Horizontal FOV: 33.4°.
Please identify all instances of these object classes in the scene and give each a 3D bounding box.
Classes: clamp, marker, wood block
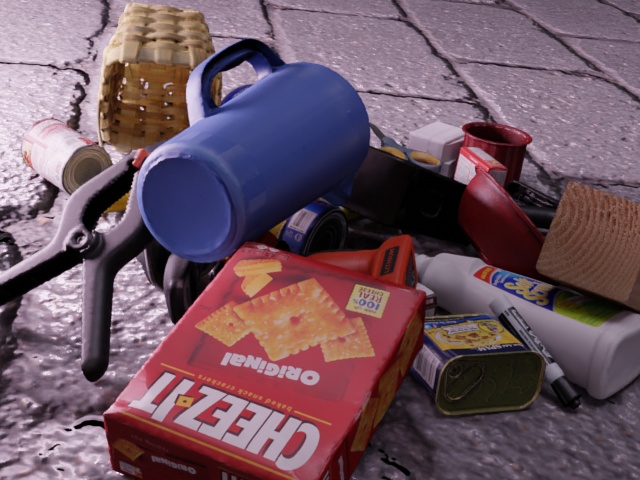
[{"bbox_3d":[-0.213,0.009,0.938,0.165,0.036,0.210,14,68,25],"label":"clamp"},{"bbox_3d":[0.298,-0.032,1.322,0.171,0.039,0.120,16,30,6],"label":"clamp"},{"bbox_3d":[0.192,0.100,0.951,0.020,0.020,0.121,-12,55,-37],"label":"marker"},{"bbox_3d":[0.292,0.018,1.038,0.091,0.090,0.205,21,0,28],"label":"wood block"}]

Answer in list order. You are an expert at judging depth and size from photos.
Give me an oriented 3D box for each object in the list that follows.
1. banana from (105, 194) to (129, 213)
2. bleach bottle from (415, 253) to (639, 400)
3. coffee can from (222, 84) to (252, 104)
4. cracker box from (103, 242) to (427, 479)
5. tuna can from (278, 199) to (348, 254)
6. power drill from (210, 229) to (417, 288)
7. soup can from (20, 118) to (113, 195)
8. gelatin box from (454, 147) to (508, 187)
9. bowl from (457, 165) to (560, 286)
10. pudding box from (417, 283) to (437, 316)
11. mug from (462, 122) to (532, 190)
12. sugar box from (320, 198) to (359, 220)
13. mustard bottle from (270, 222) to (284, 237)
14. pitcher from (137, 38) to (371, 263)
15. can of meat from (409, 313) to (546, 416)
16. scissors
[{"bbox_3d":[-0.178,-0.045,1.216,0.197,0.037,0.070,-3,43,-21],"label":"banana"},{"bbox_3d":[0.184,0.068,1.028,0.251,0.068,0.102,22,24,35],"label":"bleach bottle"},{"bbox_3d":[-0.070,-0.142,1.345,0.102,0.103,0.140,0,11,-16],"label":"coffee can"},{"bbox_3d":[-0.034,0.102,0.797,0.164,0.072,0.213,16,42,20],"label":"cracker box"},{"bbox_3d":[-0.007,0.001,1.091,0.034,0.086,0.085,23,28,28],"label":"tuna can"},{"bbox_3d":[-0.013,0.049,0.960,0.188,0.057,0.184,0,34,15],"label":"power drill"},{"bbox_3d":[-0.296,-0.096,1.249,0.068,0.068,0.102,-13,31,-40],"label":"soup can"},{"bbox_3d":[0.189,-0.059,1.285,0.030,0.089,0.073,0,24,-21],"label":"gelatin box"},{"bbox_3d":[0.194,0.000,1.130,0.055,0.162,0.162,-37,29,3],"label":"bowl"},{"bbox_3d":[0.045,0.056,1.042,0.089,0.039,0.114,-13,28,-34],"label":"pudding box"},{"bbox_3d":[0.226,-0.108,1.420,0.093,0.081,0.117,6,23,-4],"label":"mug"},{"bbox_3d":[0.044,-0.071,1.325,0.093,0.048,0.175,21,28,29],"label":"sugar box"},{"bbox_3d":[-0.050,-0.024,1.172,0.096,0.058,0.191,14,24,22],"label":"mustard bottle"},{"bbox_3d":[-0.064,-0.081,0.974,0.149,0.145,0.242,23,30,16],"label":"pitcher"},{"bbox_3d":[0.130,0.105,0.930,0.102,0.057,0.084,-1,23,-22],"label":"can of meat"},{"bbox_3d":[0.108,-0.120,1.390,0.096,0.016,0.201,10,21,0],"label":"scissors"}]
